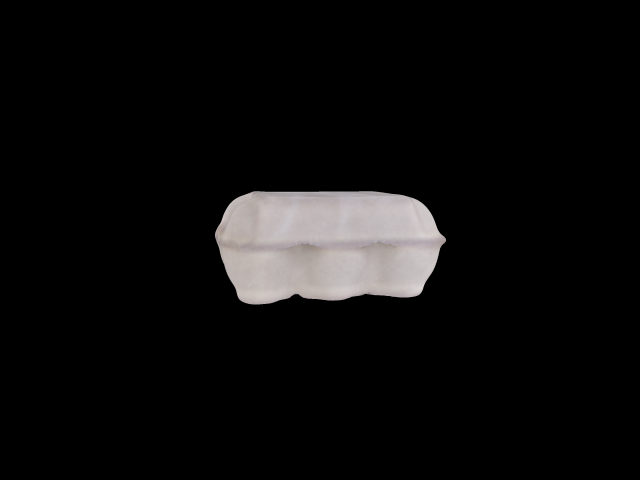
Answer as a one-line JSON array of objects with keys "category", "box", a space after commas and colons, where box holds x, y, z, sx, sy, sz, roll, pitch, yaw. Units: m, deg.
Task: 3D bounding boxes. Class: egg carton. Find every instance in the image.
[{"category": "egg carton", "box": [0.004, 0.001, 0.400, 0.150, 0.069, 0.107, -2, 7, -13]}]
